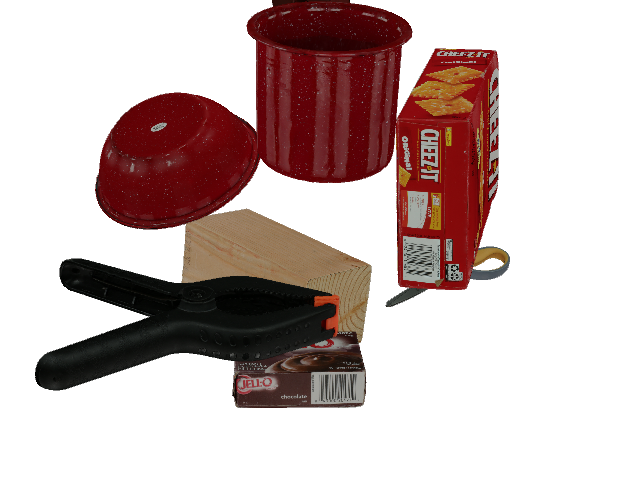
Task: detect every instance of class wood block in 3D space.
[{"bbox_3d":[-0.052,0.042,1.150,0.090,0.090,0.206,-11,25,-41],"label":"wood block"}]

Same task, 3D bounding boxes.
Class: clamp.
[{"bbox_3d":[-0.094,0.049,0.753,0.209,0.036,0.165,-3,25,-14],"label":"clamp"}]

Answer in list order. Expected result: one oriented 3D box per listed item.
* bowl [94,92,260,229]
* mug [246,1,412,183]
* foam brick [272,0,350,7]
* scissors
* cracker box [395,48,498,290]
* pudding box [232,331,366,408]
[{"bbox_3d":[-0.139,-0.085,0.973,0.162,0.162,0.055,0,-43,19],"label":"bowl"},{"bbox_3d":[0.008,-0.091,0.626,0.093,0.081,0.117,12,31,17],"label":"mug"},{"bbox_3d":[-0.009,-0.209,0.873,0.053,0.051,0.078,8,-38,15],"label":"foam brick"},{"bbox_3d":[0.129,0.028,1.211,0.201,0.016,0.096,-11,41,-33],"label":"scissors"},{"bbox_3d":[0.124,-0.074,1.005,0.072,0.164,0.213,4,27,15],"label":"cracker box"},{"bbox_3d":[-0.019,0.112,0.936,0.113,0.039,0.090,2,18,-4],"label":"pudding box"}]
